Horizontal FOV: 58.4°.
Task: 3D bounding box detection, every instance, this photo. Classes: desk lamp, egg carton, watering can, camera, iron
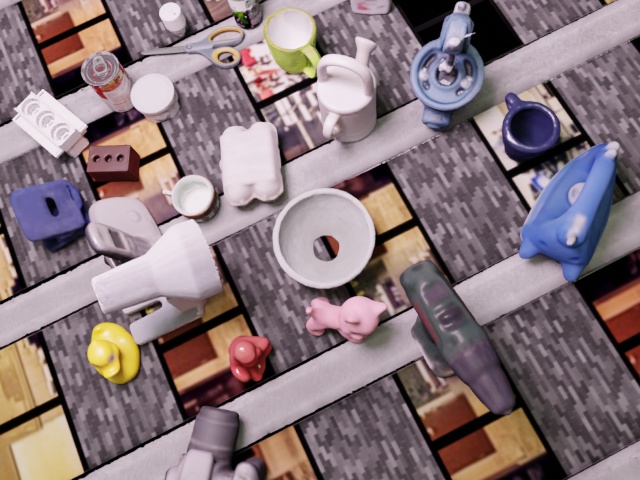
[{"bbox_3d":[-0.239,0.071,0.879,0.203,0.213,0.118,-27,74,-3],"label":"desk lamp"},{"bbox_3d":[-0.120,-0.133,1.000,0.107,0.069,0.150,-9,74,2],"label":"egg carton"},{"bbox_3d":[0.045,-0.256,0.956,0.101,0.194,0.173,0,75,5],"label":"watering can"},{"bbox_3d":[-0.152,0.327,0.859,0.143,0.101,0.137,10,76,7],"label":"camera"},{"bbox_3d":[0.418,-0.073,0.902,0.118,0.141,0.258,27,78,12],"label":"iron"}]

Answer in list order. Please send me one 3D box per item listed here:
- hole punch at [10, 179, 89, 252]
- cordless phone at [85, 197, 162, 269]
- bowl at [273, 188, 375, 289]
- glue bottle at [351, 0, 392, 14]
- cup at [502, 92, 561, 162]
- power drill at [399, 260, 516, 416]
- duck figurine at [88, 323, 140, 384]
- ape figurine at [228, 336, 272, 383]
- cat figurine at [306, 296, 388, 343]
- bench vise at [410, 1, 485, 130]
[{"bbox_3d":[-0.464,-0.051,0.995,0.101,0.091,0.108,-29,74,-3],"label":"hole punch"},{"bbox_3d":[-0.330,-0.018,0.926,0.094,0.185,0.147,-32,74,-4],"label":"cordless phone"},{"bbox_3d":[0.009,0.003,0.949,0.167,0.075,0.167,-1,74,4],"label":"bowl"},{"bbox_3d":[0.091,-0.472,1.023,0.078,0.173,0.037,0,74,5],"label":"glue bottle"},{"bbox_3d":[0.337,-0.182,0.963,0.091,0.095,0.117,-26,74,-2],"label":"cup"},{"bbox_3d":[0.190,0.144,0.826,0.075,0.208,0.229,-29,74,-3],"label":"power drill"},{"bbox_3d":[-0.343,0.180,0.924,0.077,0.086,0.104,-28,74,-3],"label":"duck figurine"},{"bbox_3d":[-0.114,0.181,0.901,0.078,0.092,0.076,-37,75,-6],"label":"ape figurine"},{"bbox_3d":[0.039,0.119,0.892,0.127,0.118,0.067,7,75,7],"label":"cat figurine"},{"bbox_3d":[0.207,-0.316,0.946,0.121,0.220,0.207,-4,74,4],"label":"bench vise"}]
